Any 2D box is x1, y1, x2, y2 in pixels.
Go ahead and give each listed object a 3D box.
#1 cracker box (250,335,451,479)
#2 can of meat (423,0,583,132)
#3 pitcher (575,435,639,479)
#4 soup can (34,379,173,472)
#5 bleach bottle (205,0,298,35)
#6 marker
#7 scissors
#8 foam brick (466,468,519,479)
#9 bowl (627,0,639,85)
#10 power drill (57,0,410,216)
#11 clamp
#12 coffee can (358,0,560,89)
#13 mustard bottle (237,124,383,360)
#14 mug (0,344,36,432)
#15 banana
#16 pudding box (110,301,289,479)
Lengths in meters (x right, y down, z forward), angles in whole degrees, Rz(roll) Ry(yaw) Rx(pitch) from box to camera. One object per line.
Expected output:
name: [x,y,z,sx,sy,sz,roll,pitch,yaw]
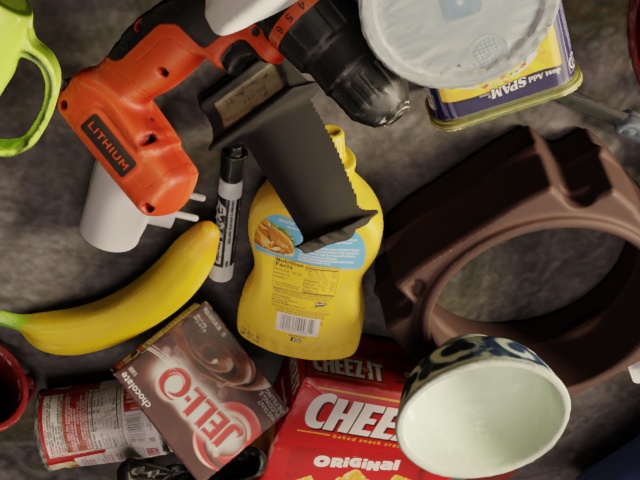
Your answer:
cracker box: [0.029,0.183,0.922,0.164,0.072,0.214,11,127,-15]
can of meat: [0.107,-0.128,0.677,0.102,0.057,0.084,-17,128,8]
pitcher: [0.341,0.201,0.929,0.149,0.145,0.243,41,120,-17]
soup can: [-0.175,0.149,0.876,0.102,0.068,0.068,-8,130,1]
bleach bottle: [-0.070,-0.232,0.512,0.103,0.068,0.251,-21,100,55]
marker: [-0.067,-0.020,0.775,0.020,0.020,0.121,3,130,-9]
scissors: [0.233,-0.081,0.731,0.201,0.016,0.096,28,155,-26]
foam brick: [0.153,0.171,0.938,0.053,0.051,0.078,21,125,-21]
bowl: [0.264,-0.122,0.647,0.162,0.055,0.162,11,118,23]
power drill: [-0.058,-0.098,0.638,0.188,0.057,0.184,-42,83,28]
clamp: [-0.108,0.209,0.915,0.120,0.039,0.171,0,159,-6]
coffee can: [0.065,-0.163,0.587,0.102,0.140,0.103,-3,131,-3]
mustard bottle: [-0.005,0.001,0.772,0.096,0.058,0.192,12,129,3]
mug: [-0.281,0.130,0.845,0.117,0.093,0.082,-7,149,-49]
banana: [-0.149,0.046,0.805,0.198,0.037,0.069,-24,143,15]
pudding box: [-0.093,0.117,0.826,0.090,0.039,0.113,-39,98,-15]
